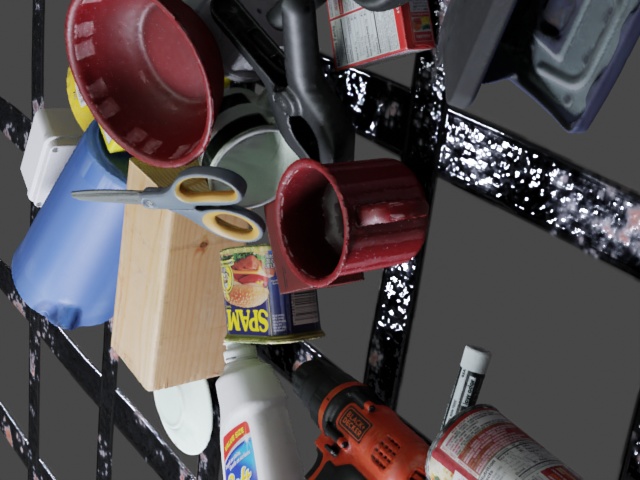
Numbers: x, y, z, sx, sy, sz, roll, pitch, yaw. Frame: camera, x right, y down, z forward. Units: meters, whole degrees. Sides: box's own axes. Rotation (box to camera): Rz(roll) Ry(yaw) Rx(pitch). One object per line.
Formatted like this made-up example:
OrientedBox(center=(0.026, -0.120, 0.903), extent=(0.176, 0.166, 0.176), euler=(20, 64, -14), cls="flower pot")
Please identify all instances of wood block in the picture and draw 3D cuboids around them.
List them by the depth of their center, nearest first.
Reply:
OrientedBox(center=(-0.133, 0.029, 1.020), extent=(0.090, 0.090, 0.206), euler=(40, 128, 43), cls="wood block")

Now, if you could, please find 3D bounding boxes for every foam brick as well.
OrientedBox(center=(-0.006, 0.001, 0.860), extent=(0.053, 0.051, 0.078), euler=(-16, 84, 57), cls="foam brick")

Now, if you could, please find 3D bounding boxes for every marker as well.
OrientedBox(center=(0.093, 0.133, 0.744), extent=(0.020, 0.020, 0.121), euler=(24, 100, 51), cls="marker")

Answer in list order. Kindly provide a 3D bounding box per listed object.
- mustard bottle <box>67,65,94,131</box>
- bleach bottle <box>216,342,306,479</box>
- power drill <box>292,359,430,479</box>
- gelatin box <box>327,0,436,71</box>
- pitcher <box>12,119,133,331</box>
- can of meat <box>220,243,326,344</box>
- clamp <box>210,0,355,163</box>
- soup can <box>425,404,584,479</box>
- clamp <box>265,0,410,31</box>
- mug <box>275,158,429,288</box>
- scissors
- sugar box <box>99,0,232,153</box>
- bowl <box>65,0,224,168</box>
OrientedBox(center=(-0.202, -0.174, 1.102), extent=(0.192, 0.058, 0.096), euler=(-19, 82, 56), cls="mustard bottle")
OrientedBox(center=(-0.054, 0.216, 0.973), extent=(0.103, 0.067, 0.251), euler=(-26, 73, 55), cls="bleach bottle")
OrientedBox(center=(-0.011, 0.195, 0.831), extent=(0.187, 0.057, 0.185), euler=(-55, 32, -1), cls="power drill")
OrientedBox(center=(0.042, -0.166, 0.773), extent=(0.089, 0.030, 0.073), euler=(-5, 95, 57), cls="gelatin box")
OrientedBox(center=(-0.229, -0.032, 1.127), extent=(0.149, 0.144, 0.243), euler=(52, 135, 13), cls="pitcher")
OrientedBox(center=(-0.044, 0.045, 0.924), extent=(0.102, 0.057, 0.084), euler=(-5, 90, 56), cls="can of meat")
OrientedBox(center=(-0.013, -0.116, 0.798), extent=(0.171, 0.039, 0.120), euler=(58, 161, -18), cls="clamp")
OrientedBox(center=(0.126, 0.161, 0.689), extent=(0.102, 0.068, 0.068), euler=(37, 126, 46), cls="soup can")
OrientedBox(center=(0.021, -0.220, 0.726), extent=(0.210, 0.036, 0.164), euler=(23, 118, 55), cls="clamp")
OrientedBox(center=(0.032, -0.018, 0.774), extent=(0.117, 0.081, 0.093), euler=(-11, 88, 56), cls="mug")
OrientedBox(center=(-0.124, -0.025, 0.908), extent=(0.202, 0.096, 0.016), euler=(-9, 46, 45), cls="scissors")
OrientedBox(center=(-0.131, -0.147, 0.974), extent=(0.176, 0.093, 0.048), euler=(-47, 59, 50), cls="sugar box")
OrientedBox(center=(-0.130, -0.141, 0.858), extent=(0.162, 0.055, 0.162), euler=(24, 133, 28), cls="bowl")
